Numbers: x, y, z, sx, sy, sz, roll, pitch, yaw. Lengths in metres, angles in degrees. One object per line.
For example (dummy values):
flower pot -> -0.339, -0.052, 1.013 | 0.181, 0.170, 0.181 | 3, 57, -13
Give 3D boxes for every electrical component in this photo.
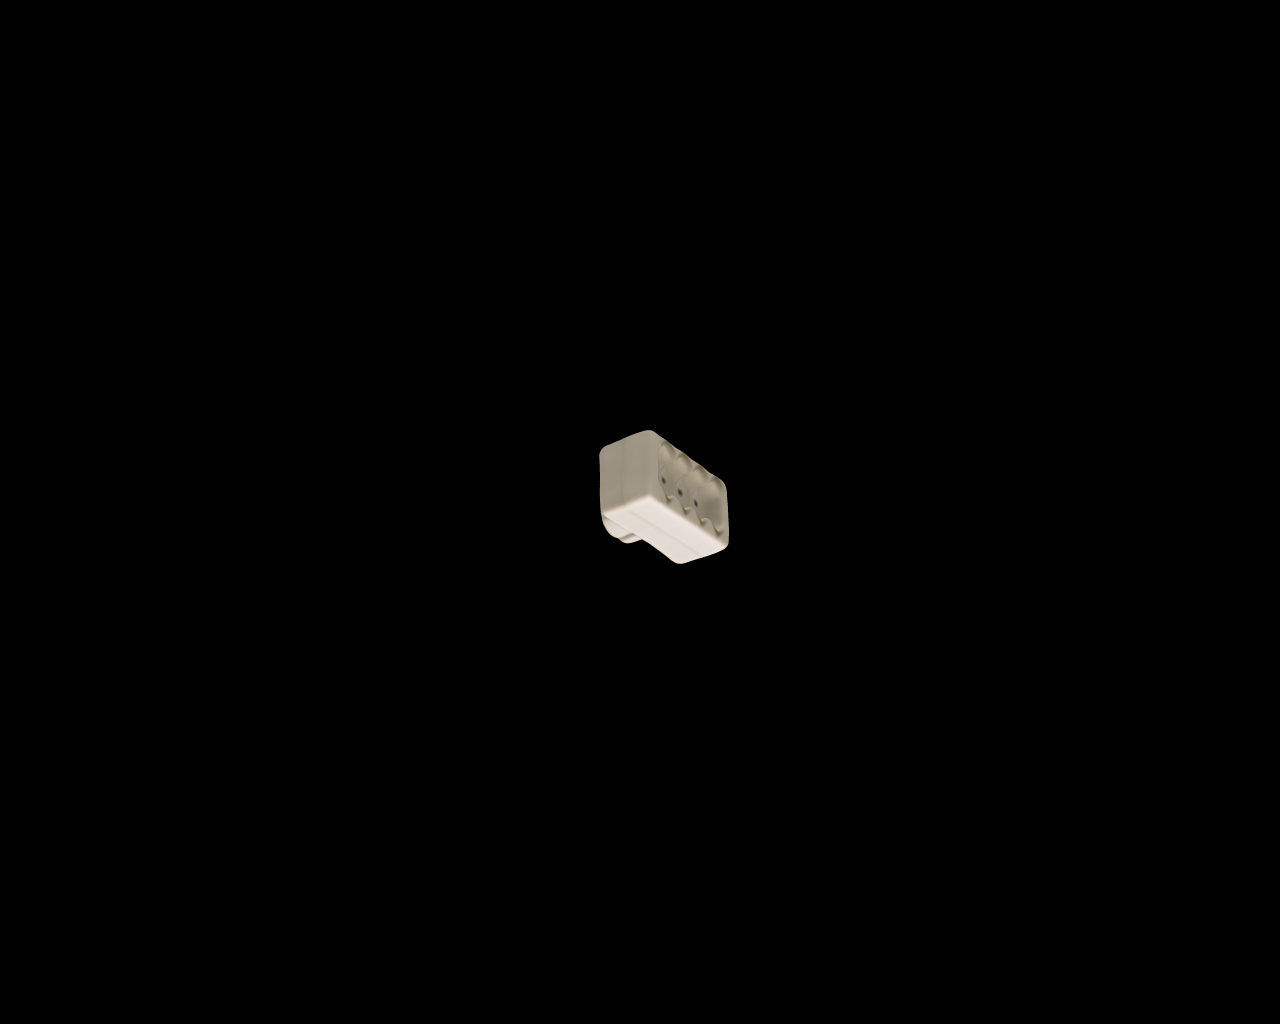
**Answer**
electrical component -> 0.001, -0.003, 0.650 | 0.075, 0.047, 0.083 | -19, -34, 31
